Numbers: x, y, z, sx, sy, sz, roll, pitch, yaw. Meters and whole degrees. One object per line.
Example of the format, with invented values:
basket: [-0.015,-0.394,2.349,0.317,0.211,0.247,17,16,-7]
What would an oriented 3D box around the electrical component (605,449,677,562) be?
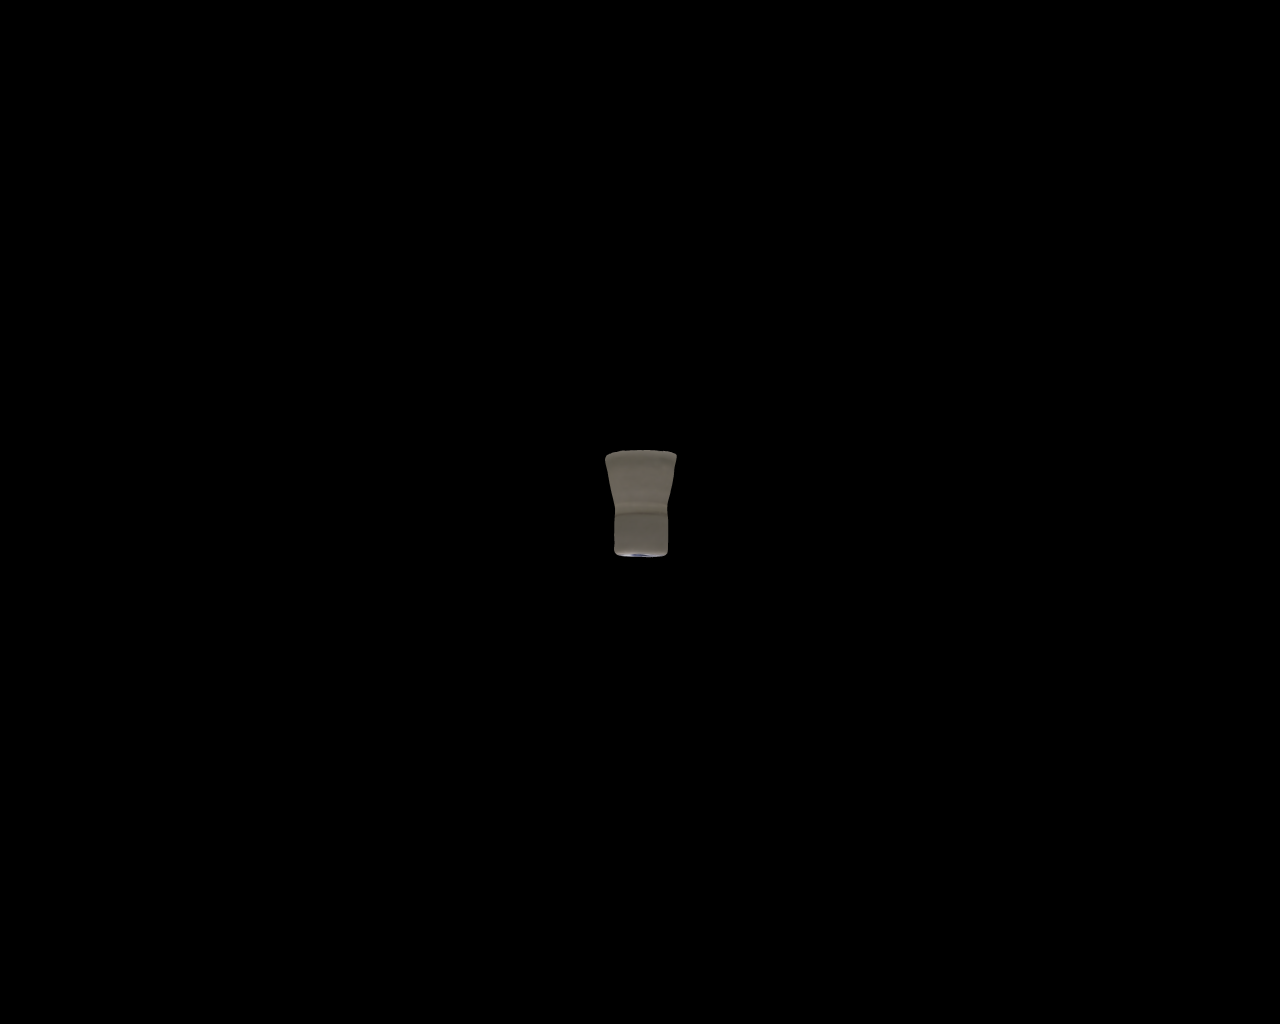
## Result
electrical component: [0.001,-0.003,0.650,0.044,0.065,0.044,0,-6,0]
